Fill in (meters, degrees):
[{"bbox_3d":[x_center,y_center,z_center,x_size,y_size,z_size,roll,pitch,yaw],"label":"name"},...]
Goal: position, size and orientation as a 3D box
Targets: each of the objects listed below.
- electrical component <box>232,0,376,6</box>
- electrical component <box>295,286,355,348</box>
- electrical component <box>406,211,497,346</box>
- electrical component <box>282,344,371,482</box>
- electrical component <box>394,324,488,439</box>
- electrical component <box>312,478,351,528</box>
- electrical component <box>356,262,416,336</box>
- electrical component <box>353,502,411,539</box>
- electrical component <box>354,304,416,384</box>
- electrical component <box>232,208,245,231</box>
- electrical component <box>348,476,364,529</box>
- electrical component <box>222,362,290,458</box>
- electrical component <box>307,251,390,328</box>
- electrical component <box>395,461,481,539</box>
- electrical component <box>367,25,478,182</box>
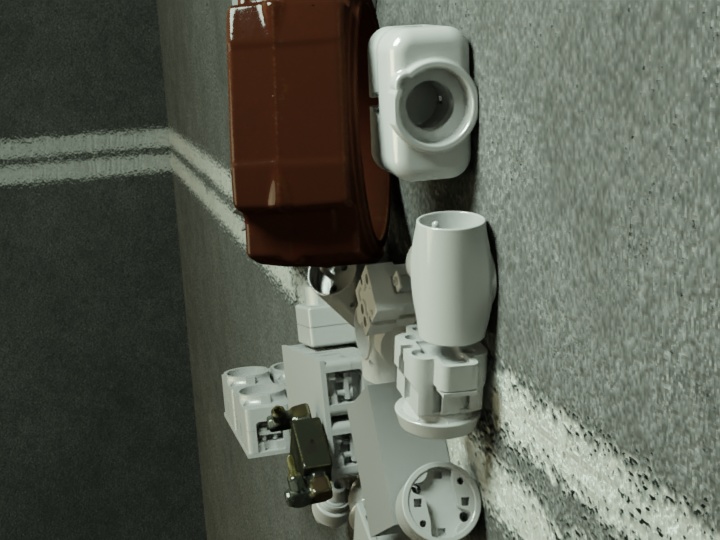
[{"bbox_3d":[-0.043,-0.250,0.843,0.060,0.105,0.186,-112,21,-46],"label":"electrical component"},{"bbox_3d":[-0.035,0.033,1.055,0.066,0.047,0.076,-177,81,-76],"label":"electrical component"},{"bbox_3d":[0.054,0.000,0.697,0.079,0.044,0.077,-132,37,-67],"label":"electrical component"},{"bbox_3d":[-0.023,0.127,1.024,0.186,0.060,0.105,-178,82,-76],"label":"electrical component"},{"bbox_3d":[0.052,0.075,0.711,0.078,0.058,0.057,-133,42,-67],"label":"electrical component"},{"bbox_3d":[-0.027,0.239,1.123,0.062,0.043,0.043,103,156,-50],"label":"electrical component"},{"bbox_3d":[0.031,0.019,0.772,0.066,0.055,0.048,111,149,-62],"label":"electrical component"},{"bbox_3d":[0.029,0.251,0.897,0.099,0.048,0.099,-116,24,-53],"label":"electrical component"},{"bbox_3d":[0.027,0.051,0.825,0.079,0.044,0.077,-136,42,-68],"label":"electrical component"},{"bbox_3d":[-0.091,-0.069,1.183,0.063,0.079,0.121,-68,12,-8],"label":"electrical component"},{"bbox_3d":[0.010,0.203,0.963,0.062,0.048,0.048,-107,16,-59],"label":"electrical component"},{"bbox_3d":[-0.090,0.149,1.205,0.186,0.105,0.060,-158,62,-74],"label":"electrical component"},{"bbox_3d":[0.000,0.000,0.884,0.079,0.043,0.077,-64,-31,-13],"label":"electrical component"},{"bbox_3d":[0.053,0.166,0.757,0.047,0.055,0.055,113,148,-70],"label":"electrical component"},{"bbox_3d":[0.039,-0.107,0.687,0.059,0.054,0.095,-138,43,-69],"label":"electrical component"}]
